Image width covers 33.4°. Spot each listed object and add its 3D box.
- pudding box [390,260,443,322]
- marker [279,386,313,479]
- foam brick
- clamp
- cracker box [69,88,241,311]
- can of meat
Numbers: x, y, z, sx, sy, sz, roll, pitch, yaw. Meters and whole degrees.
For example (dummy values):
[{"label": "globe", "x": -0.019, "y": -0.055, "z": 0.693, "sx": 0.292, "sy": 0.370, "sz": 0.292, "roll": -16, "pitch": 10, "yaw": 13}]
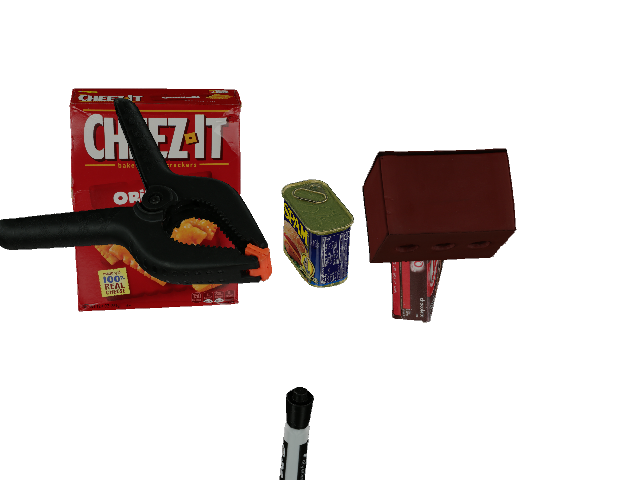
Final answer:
[{"label": "pudding box", "x": 0.088, "y": 0.003, "z": 0.947, "sx": 0.039, "sy": 0.090, "sz": 0.113, "roll": 4, "pitch": 36, "yaw": 11}, {"label": "marker", "x": -0.018, "y": 0.152, "z": 0.748, "sx": 0.020, "sy": 0.121, "sz": 0.020, "roll": 4, "pitch": 32, "yaw": -3}, {"label": "foam brick", "x": 0.068, "y": -0.020, "z": 0.622, "sx": 0.078, "sy": 0.051, "sz": 0.053, "roll": -3, "pitch": -20, "yaw": -9}, {"label": "clamp", "x": -0.124, "y": -0.030, "z": 0.821, "sx": 0.210, "sy": 0.164, "sz": 0.036, "roll": 18, "pitch": -32, "yaw": 17}, {"label": "cracker box", "x": -0.162, "y": -0.039, "z": 1.060, "sx": 0.164, "sy": 0.214, "sz": 0.072, "roll": -1, "pitch": 21, "yaw": -10}, {"label": "can of meat", "x": -0.005, "y": -0.007, "z": 1.218, "sx": 0.057, "sy": 0.084, "sz": 0.102, "roll": -14, "pitch": 39, "yaw": -20}]
